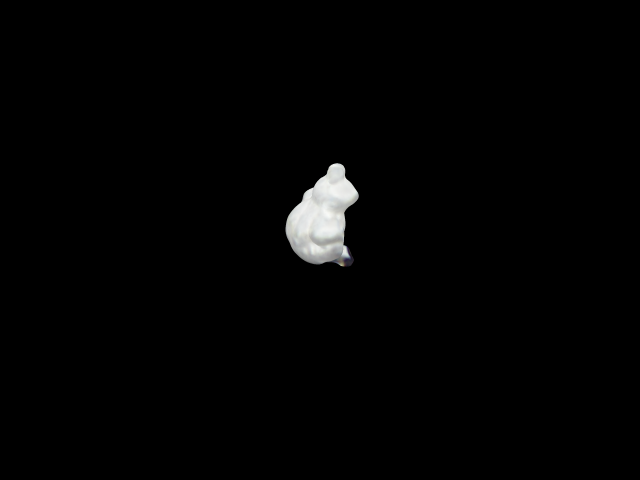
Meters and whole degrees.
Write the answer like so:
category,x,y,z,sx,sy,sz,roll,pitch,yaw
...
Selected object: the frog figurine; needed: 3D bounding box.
category,x,y,z,sx,sy,sz,roll,pitch,yaw
frog figurine,0.003,-0.043,0.850,0.123,0.155,0.141,-2,44,-2
